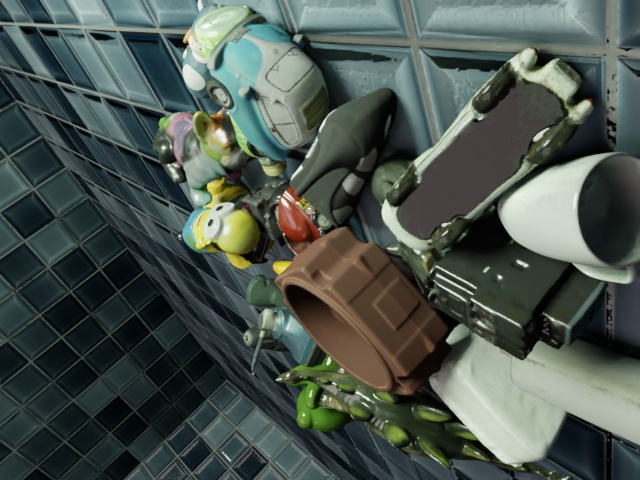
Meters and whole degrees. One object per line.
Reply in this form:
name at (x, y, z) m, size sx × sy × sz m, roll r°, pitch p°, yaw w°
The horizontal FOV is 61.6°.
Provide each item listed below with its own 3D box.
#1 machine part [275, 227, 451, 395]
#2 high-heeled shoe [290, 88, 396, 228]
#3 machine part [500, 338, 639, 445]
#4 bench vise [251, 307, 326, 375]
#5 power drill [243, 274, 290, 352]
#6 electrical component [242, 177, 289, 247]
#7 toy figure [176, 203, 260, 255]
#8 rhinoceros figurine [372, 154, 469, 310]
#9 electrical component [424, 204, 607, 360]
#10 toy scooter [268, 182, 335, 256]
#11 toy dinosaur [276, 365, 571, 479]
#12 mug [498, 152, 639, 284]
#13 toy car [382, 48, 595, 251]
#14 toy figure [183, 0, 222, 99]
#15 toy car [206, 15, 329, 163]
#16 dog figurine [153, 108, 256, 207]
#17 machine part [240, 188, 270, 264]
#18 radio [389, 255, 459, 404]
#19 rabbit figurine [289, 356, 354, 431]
machine part at (0.045, 0.092, 0.664) m, size 0.201 × 0.087 × 0.201 m, roll 49°, pitch 161°, yaw -5°
high-heeled shoe at (0.037, -0.094, 0.638) m, size 0.086 × 0.145 × 0.248 m, roll 43°, pitch -174°, yaw 7°
machine part at (0.283, 0.147, 0.534) m, size 0.243 × 0.079 × 0.079 m, roll 17°, pitch 142°, yaw 50°
bench vise at (-0.021, 0.120, 0.919) m, size 0.241 × 0.223 × 0.128 m, roll -128°, pitch 44°, yaw -54°
power drill at (-0.073, 0.142, 1.044) m, size 0.207 × 0.232 × 0.086 m, roll 33°, pitch 111°, yaw 55°
electrical component at (-0.068, -0.036, 0.867) m, size 0.048 × 0.075 × 0.119 m, roll 21°, pitch 142°, yaw 48°
toy figure at (-0.166, -0.015, 0.876) m, size 0.089 × 0.082 × 0.180 m, roll 13°, pitch 168°, yaw -33°
rhinoceros figurine at (0.110, -0.002, 0.593) m, size 0.112 × 0.073 × 0.190 m, roll 22°, pitch 143°, yaw 61°
electrical component at (0.181, 0.038, 0.490) m, size 0.134 × 0.115 × 0.058 m, roll 28°, pitch 155°, yaw 39°
toy scooter at (-0.002, -0.002, 0.805) m, size 0.135 × 0.075 × 0.183 m, roll 34°, pitch 158°, yaw 31°
toy dinosaur at (0.156, 0.287, 0.837) m, size 0.471 × 0.105 × 0.198 m, roll 19°, pitch 174°, yaw -5°
mug at (0.202, -0.016, 0.426) m, size 0.109 × 0.081 × 0.107 m, roll 48°, pitch 169°, yaw -17°
toy car at (0.126, -0.064, 0.442) m, size 0.073 × 0.056 × 0.201 m, roll 43°, pitch 131°, yaw 3°
toy figure at (-0.147, -0.242, 0.702) m, size 0.064 × 0.058 × 0.154 m, roll 11°, pitch 159°, yaw -13°
toy car at (-0.043, -0.154, 0.589) m, size 0.103 × 0.109 × 0.161 m, roll 22°, pitch 150°, yaw 38°
dog figurine at (-0.177, -0.162, 0.824) m, size 0.191 × 0.108 × 0.219 m, roll 47°, pitch 153°, yaw 8°
machine part at (-0.103, -0.017, 0.949) m, size 0.084 × 0.039 × 0.138 m, roll 34°, pitch 123°, yaw 18°
radio at (0.138, 0.129, 0.769) m, size 0.131 × 0.073 × 0.229 m, roll 18°, pitch 143°, yaw 50°
rabbit figurine at (0.011, 0.251, 0.983) m, size 0.121 × 0.159 × 0.170 m, roll 33°, pitch 116°, yaw 41°
